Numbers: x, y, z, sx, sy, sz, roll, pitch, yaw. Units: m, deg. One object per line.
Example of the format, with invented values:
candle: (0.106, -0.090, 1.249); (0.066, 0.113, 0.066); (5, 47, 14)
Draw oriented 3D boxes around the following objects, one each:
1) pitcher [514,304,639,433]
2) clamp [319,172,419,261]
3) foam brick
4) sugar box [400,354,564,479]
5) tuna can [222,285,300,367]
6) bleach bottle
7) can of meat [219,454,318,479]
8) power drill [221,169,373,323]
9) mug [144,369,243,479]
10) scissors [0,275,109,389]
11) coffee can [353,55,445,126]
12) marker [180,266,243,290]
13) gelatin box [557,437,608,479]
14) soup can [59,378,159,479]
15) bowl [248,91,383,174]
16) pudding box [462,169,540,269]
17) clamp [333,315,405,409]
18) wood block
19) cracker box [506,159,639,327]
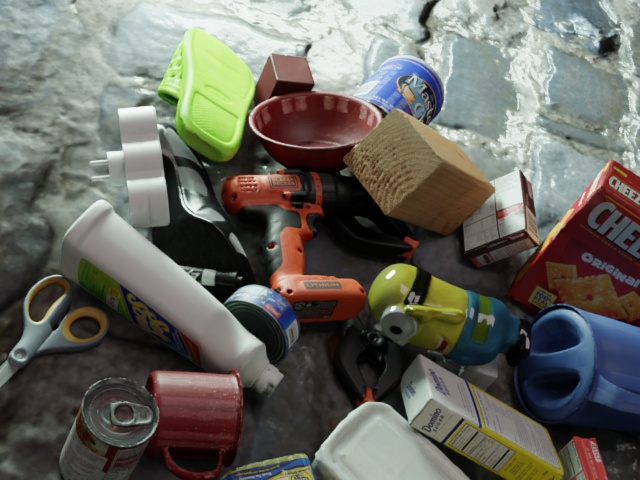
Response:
pitcher: (0.359, 0.163, 1.220); (0.242, 0.145, 0.149); (13, 53, -27)
clamp: (0.028, -0.047, 1.309); (0.210, 0.036, 0.164); (27, 45, 2)
foam brick: (-0.048, -0.193, 1.369); (0.052, 0.078, 0.051); (4, 52, -25)
sugar box: (0.168, 0.196, 1.122); (0.176, 0.048, 0.093); (29, 19, -14)
tuna can: (-0.064, 0.089, 1.105); (0.086, 0.086, 0.033); (37, 43, 6)
bleach bottle: (-0.142, 0.070, 1.069); (0.251, 0.103, 0.068); (36, 60, 5)
can of meat: (-0.041, 0.253, 0.994); (0.101, 0.058, 0.084); (-5, 53, -31)
power drill: (-0.008, 0.001, 1.196); (0.184, 0.057, 0.188); (-3, 52, -19)
mug: (-0.121, 0.175, 0.997); (0.081, 0.093, 0.117); (6, 46, -17)
scissors: (-0.268, 0.116, 1.024); (0.096, 0.016, 0.201); (22, 45, -9)
coffee can: (0.090, -0.168, 1.401); (0.103, 0.103, 0.140); (36, 44, 5)
marker: (-0.140, 0.037, 1.124); (0.121, 0.020, 0.020); (6, 44, 10)
gelatin box: (0.268, 0.261, 1.126); (0.030, 0.089, 0.073); (9, 48, -21)
soup can: (-0.189, 0.178, 0.948); (0.068, 0.102, 0.068); (15, 46, -16)
bowl: (-0.005, -0.123, 1.286); (0.162, 0.055, 0.162); (0, 32, 0)
pudding box: (0.226, -0.028, 1.358); (0.039, 0.090, 0.113); (47, 32, -35)
clamp: (0.047, 0.111, 1.180); (0.120, 0.039, 0.171); (15, 44, 4)
wood block: (0.124, -0.077, 1.280); (0.091, 0.090, 0.205); (53, 16, 22)
cracker box: (0.350, 0.034, 1.280); (0.164, 0.214, 0.072); (34, 44, 3)
